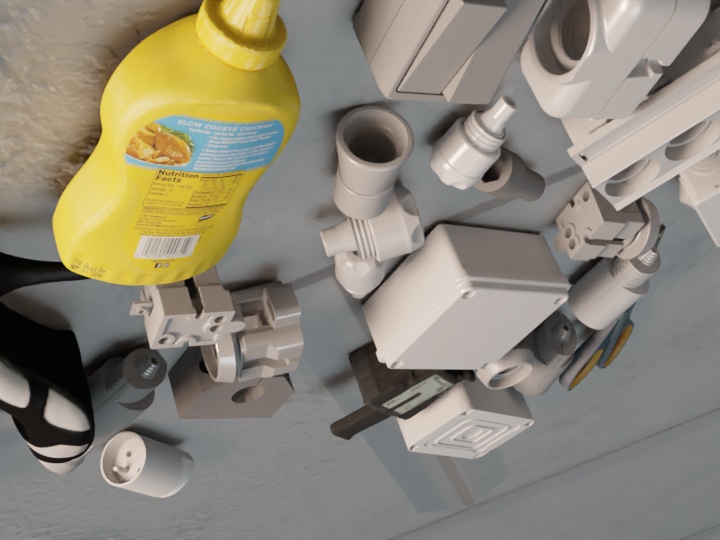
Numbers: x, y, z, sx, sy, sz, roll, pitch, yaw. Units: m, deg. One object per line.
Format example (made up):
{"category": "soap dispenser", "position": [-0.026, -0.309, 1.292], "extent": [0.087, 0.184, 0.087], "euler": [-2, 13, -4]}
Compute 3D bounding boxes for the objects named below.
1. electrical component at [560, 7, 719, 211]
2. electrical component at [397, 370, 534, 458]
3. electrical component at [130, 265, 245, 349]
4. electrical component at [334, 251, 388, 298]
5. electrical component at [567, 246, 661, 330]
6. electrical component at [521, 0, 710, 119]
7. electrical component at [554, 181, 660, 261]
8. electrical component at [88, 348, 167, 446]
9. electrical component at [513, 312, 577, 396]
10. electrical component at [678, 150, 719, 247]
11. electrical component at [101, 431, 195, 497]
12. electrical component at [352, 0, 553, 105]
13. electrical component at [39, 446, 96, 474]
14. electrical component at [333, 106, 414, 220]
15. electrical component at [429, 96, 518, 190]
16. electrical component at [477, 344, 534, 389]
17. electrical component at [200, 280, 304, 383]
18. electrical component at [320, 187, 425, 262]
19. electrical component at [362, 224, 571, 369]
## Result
{"category": "electrical component", "position": [0.187, -0.099, 0.646], "extent": [0.121, 0.063, 0.079], "euler": [-33, 148, 20]}
{"category": "electrical component", "position": [0.090, 0.121, 0.954], "extent": [0.078, 0.057, 0.113], "euler": [-38, 146, 28]}
{"category": "electrical component", "position": [-0.108, 0.013, 0.654], "extent": [0.066, 0.055, 0.048], "euler": [-3, 146, -28]}
{"category": "electrical component", "position": [0.000, 0.000, 0.722], "extent": [0.035, 0.035, 0.061], "euler": [-15, 152, -11]}
{"category": "electrical component", "position": [0.206, 0.007, 0.853], "extent": [0.043, 0.043, 0.081], "euler": [3, 143, -35]}
{"category": "electrical component", "position": [0.130, -0.127, 0.574], "extent": [0.059, 0.053, 0.095], "euler": [-3, 146, -28]}
{"category": "electrical component", "position": [0.179, -0.033, 0.769], "extent": [0.055, 0.048, 0.066], "euler": [5, 142, -25]}
{"category": "electrical component", "position": [-0.166, 0.083, 0.746], "extent": [0.081, 0.043, 0.043], "euler": [-39, 145, 29]}
{"category": "electrical component", "position": [0.161, 0.071, 0.929], "extent": [0.043, 0.043, 0.081], "euler": [-6, 147, -24]}
{"category": "electrical component", "position": [0.275, -0.070, 0.762], "extent": [0.100, 0.048, 0.100], "euler": [-30, 149, 16]}
{"category": "electrical component", "position": [-0.168, 0.161, 0.872], "extent": [0.043, 0.043, 0.081], "euler": [-29, 150, 14]}
{"category": "electrical component", "position": [0.043, -0.120, 0.523], "extent": [0.062, 0.061, 0.096], "euler": [-2, 145, -30]}
{"category": "electrical component", "position": [-0.209, 0.120, 0.785], "extent": [0.046, 0.040, 0.040], "euler": [-40, 146, 19]}
{"category": "electrical component", "position": [0.004, -0.058, 0.623], "extent": [0.044, 0.044, 0.065], "euler": [-12, 154, -15]}
{"category": "electrical component", "position": [0.070, -0.078, 0.637], "extent": [0.035, 0.035, 0.061], "euler": [7, 138, -39]}
{"category": "electrical component", "position": [0.112, 0.063, 0.873], "extent": [0.048, 0.055, 0.066], "euler": [-25, 150, 8]}
{"category": "electrical component", "position": [-0.076, 0.044, 0.724], "extent": [0.057, 0.058, 0.078], "euler": [-12, 150, -20]}
{"category": "electrical component", "position": [0.007, -0.025, 0.675], "extent": [0.062, 0.043, 0.043], "euler": [-17, 150, -3]}
{"category": "electrical component", "position": [0.076, 0.022, 0.782], "extent": [0.109, 0.056, 0.108], "euler": [4, 142, -37]}
